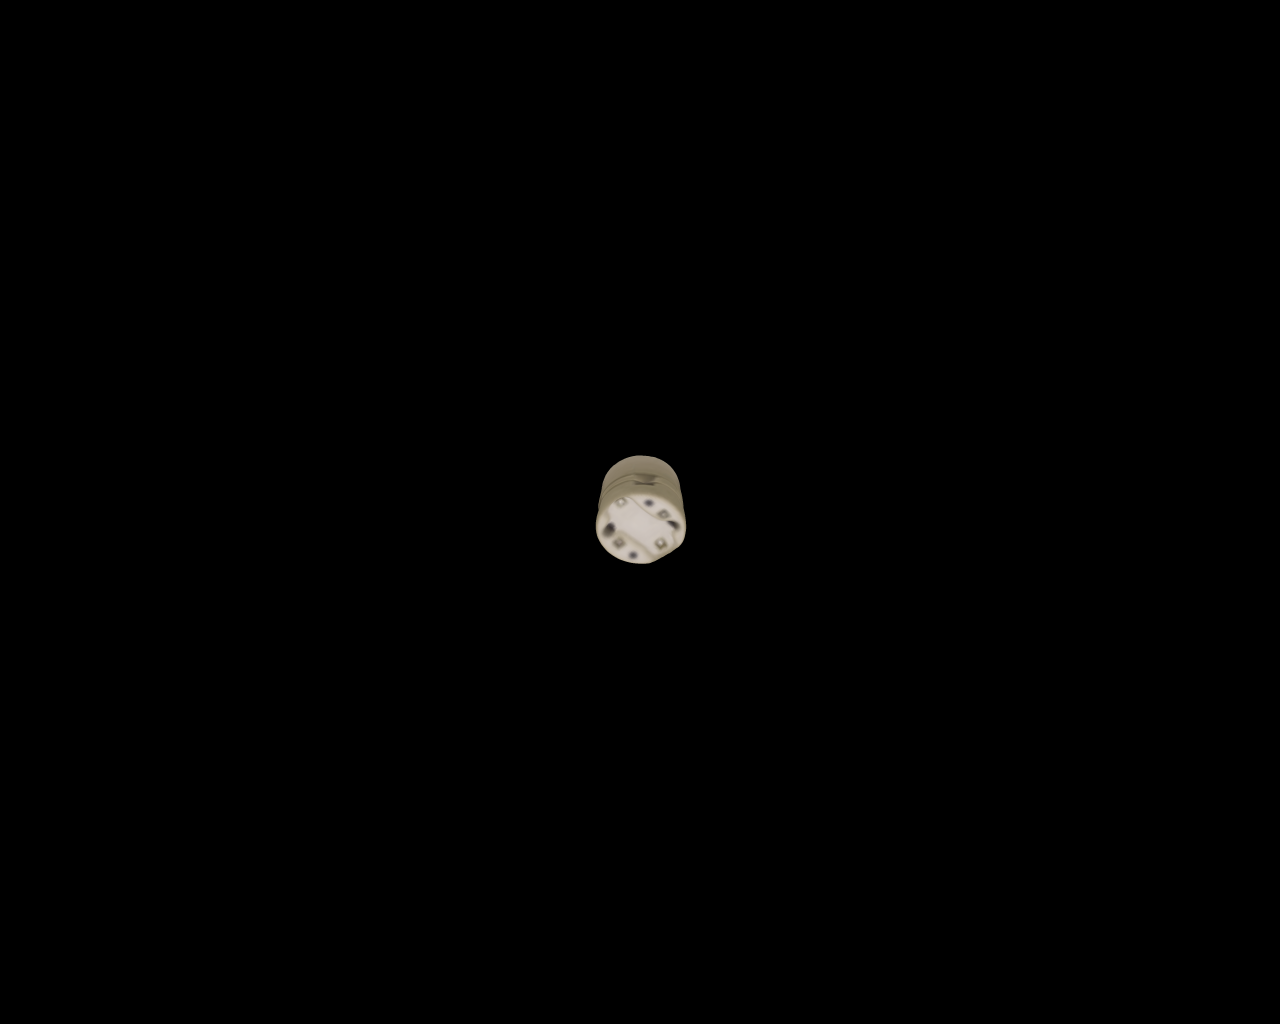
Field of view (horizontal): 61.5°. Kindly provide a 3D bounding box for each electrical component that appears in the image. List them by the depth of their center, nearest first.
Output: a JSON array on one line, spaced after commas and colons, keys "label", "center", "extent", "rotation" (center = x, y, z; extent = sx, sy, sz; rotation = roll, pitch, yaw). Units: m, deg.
[{"label": "electrical component", "center": [0.001, -0.003, 0.650], "extent": [0.055, 0.055, 0.047], "rotation": [0, 35, 0]}]
